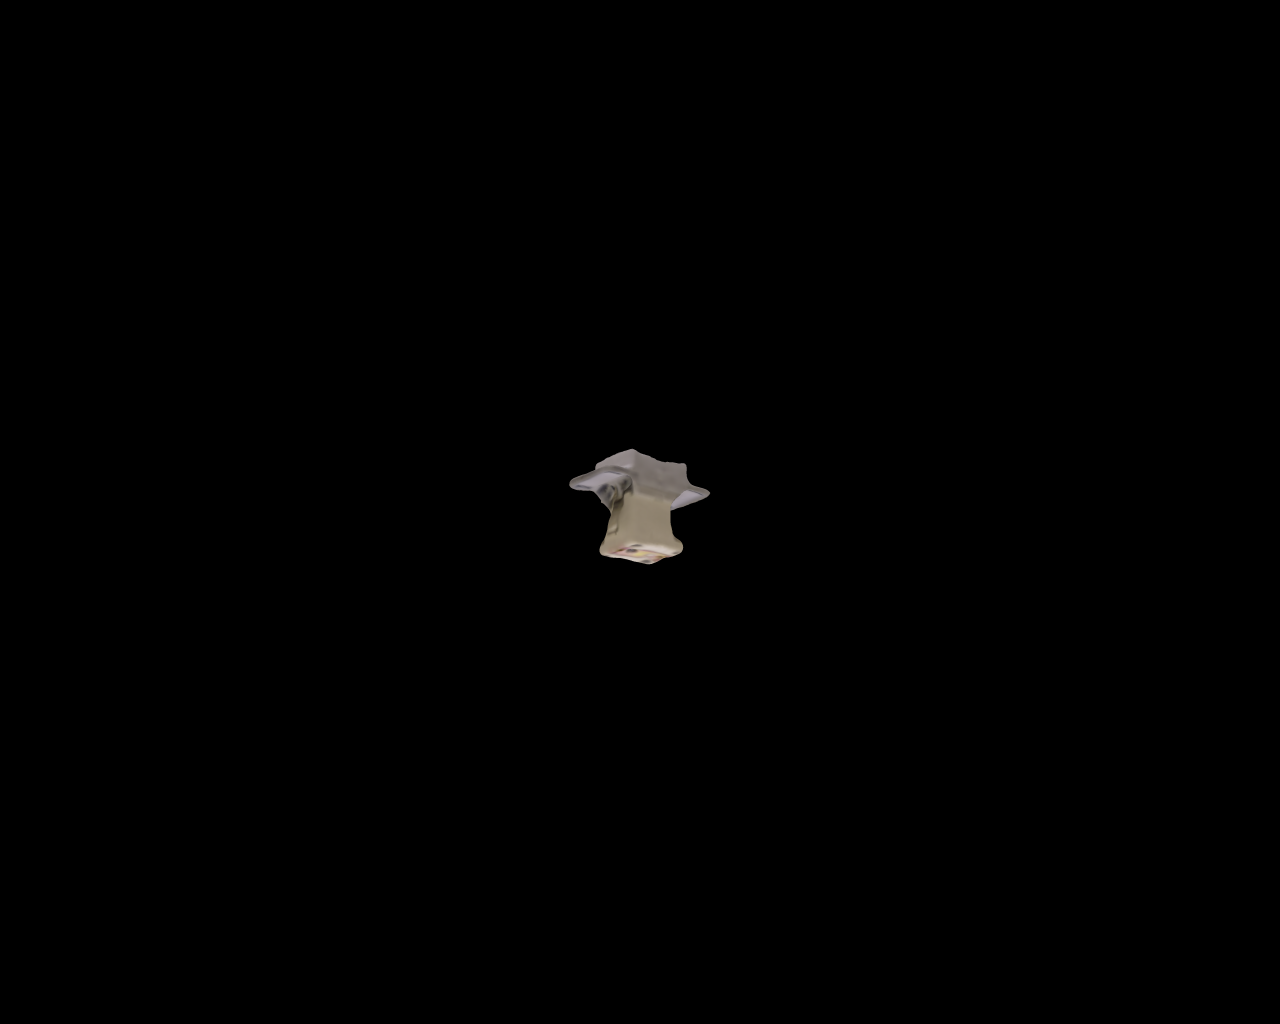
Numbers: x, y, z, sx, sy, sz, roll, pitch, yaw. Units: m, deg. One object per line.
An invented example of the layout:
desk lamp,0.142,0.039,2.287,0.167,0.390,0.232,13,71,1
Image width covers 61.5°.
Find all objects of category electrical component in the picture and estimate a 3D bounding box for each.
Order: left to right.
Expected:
electrical component,0.001,-0.003,0.650,0.081,0.064,0.042,13,-22,-36
